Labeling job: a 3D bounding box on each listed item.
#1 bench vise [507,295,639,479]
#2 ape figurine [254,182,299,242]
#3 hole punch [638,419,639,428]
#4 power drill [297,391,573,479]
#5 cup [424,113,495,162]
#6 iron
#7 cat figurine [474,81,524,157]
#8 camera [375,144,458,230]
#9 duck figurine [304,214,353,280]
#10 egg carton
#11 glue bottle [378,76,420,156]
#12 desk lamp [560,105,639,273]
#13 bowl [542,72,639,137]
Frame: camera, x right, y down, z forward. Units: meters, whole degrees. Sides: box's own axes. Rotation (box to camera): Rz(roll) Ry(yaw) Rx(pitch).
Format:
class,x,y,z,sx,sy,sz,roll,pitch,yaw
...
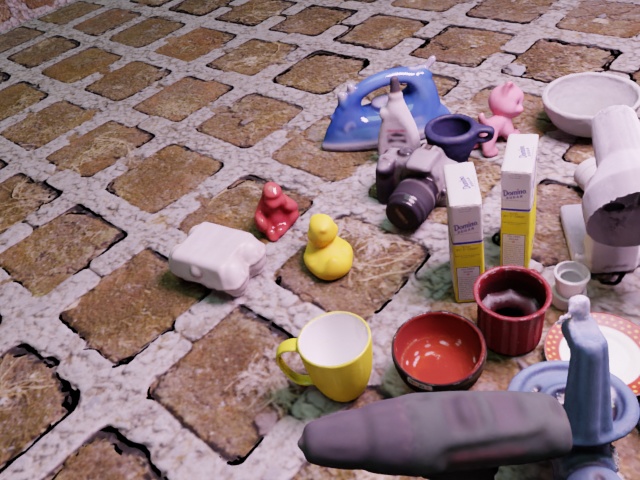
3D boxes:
class,x,y,z,sx,sy,sz,roll,pitch,yaw
bench vise,0.257,0.169,0.533,0.121,0.220,0.207,-18,41,-7
ape figurine,-0.077,-0.056,0.966,0.078,0.092,0.076,-13,41,0
hole punch,0.402,0.160,0.606,0.100,0.091,0.109,24,53,34
power drill,0.109,0.213,0.529,0.229,0.209,0.075,-12,41,0
cup,0.244,-0.161,1.003,0.117,0.095,0.092,1,43,15
iron,0.117,-0.266,1.117,0.258,0.142,0.118,-15,41,-4
cat figurine,0.327,-0.234,1.048,0.128,0.118,0.067,-36,46,-25
camera,0.147,-0.090,0.943,0.142,0.101,0.137,15,48,28
duck figurine,0.008,0.003,0.883,0.077,0.086,0.104,-17,41,-5
egg carton,-0.164,0.030,0.907,0.149,0.069,0.107,13,47,26
glue bottle,0.138,-0.214,1.029,0.078,0.173,0.037,-1,42,13
desk lamp,0.389,-0.053,0.755,0.117,0.214,0.203,-3,42,11
bowl,0.490,-0.236,1.042,0.167,0.075,0.167,-7,41,6
